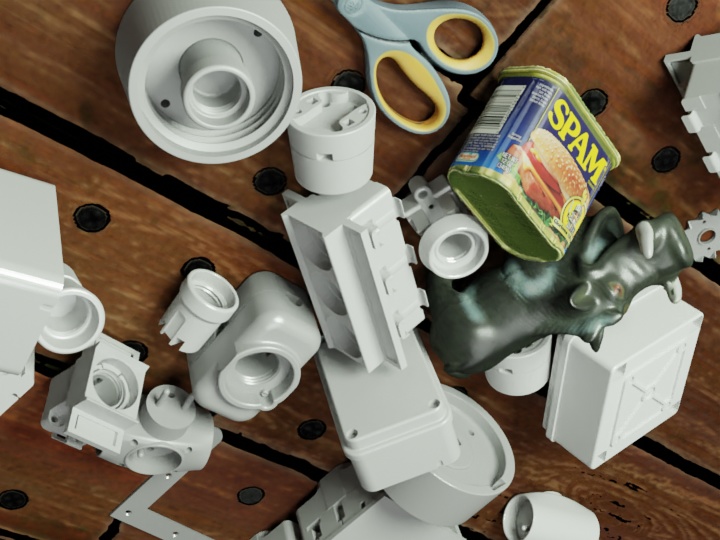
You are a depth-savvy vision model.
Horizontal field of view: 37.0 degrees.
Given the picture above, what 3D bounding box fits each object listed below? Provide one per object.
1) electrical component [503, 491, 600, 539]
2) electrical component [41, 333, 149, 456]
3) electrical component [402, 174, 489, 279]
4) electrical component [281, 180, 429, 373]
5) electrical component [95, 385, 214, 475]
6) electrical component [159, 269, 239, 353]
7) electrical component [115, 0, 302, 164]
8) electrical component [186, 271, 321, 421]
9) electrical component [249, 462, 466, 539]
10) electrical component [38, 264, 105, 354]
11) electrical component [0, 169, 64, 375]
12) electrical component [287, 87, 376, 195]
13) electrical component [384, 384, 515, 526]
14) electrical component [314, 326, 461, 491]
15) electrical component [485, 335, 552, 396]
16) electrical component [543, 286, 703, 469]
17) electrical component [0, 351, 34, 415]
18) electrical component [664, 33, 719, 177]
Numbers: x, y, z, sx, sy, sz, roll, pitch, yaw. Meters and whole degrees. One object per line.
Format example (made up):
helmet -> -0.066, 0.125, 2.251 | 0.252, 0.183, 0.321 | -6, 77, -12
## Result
electrical component -> 0.162, 0.242, 0.969 | 0.077, 0.044, 0.079 | 18, 119, -27
electrical component -> -0.184, 0.087, 0.738 | 0.064, 0.081, 0.042 | -28, 132, 35
electrical component -> 0.059, -0.026, 0.730 | 0.048, 0.055, 0.066 | -32, 128, 9
electrical component -> 0.000, 0.000, 0.723 | 0.063, 0.079, 0.121 | -38, 133, -24
electrical component -> -0.142, 0.109, 0.775 | 0.077, 0.044, 0.079 | 13, 137, -24
electrical component -> -0.111, 0.029, 0.733 | 0.040, 0.040, 0.046 | 23, 121, -30
electrical component -> -0.085, -0.112, 0.621 | 0.108, 0.060, 0.108 | -8, 128, -10
electrical component -> -0.075, 0.057, 0.752 | 0.054, 0.059, 0.095 | 31, 113, -32
electrical component -> -0.019, 0.242, 0.907 | 0.186, 0.060, 0.105 | -42, 126, 16
electrical component -> -0.192, 0.020, 0.685 | 0.044, 0.065, 0.044 | -11, 116, -23
electrical component -> -0.218, -0.003, 0.631 | 0.057, 0.113, 0.078 | 18, 119, -30
electrical component -> -0.017, -0.080, 0.670 | 0.055, 0.055, 0.047 | -10, 132, -9
electrical component -> 0.058, 0.146, 0.830 | 0.108, 0.108, 0.060 | 17, 126, -27
electrical component -> 0.018, 0.090, 0.769 | 0.078, 0.113, 0.057 | -20, 132, -1
electrical component -> 0.119, 0.062, 0.816 | 0.055, 0.055, 0.047 | -16, 132, -4
electrical component -> 0.201, 0.080, 0.827 | 0.109, 0.056, 0.108 | -25, 134, -31
electrical component -> -0.262, 0.070, 0.710 | 0.089, 0.055, 0.050 | -41, 126, 15
electrical component -> 0.261, -0.096, 0.724 | 0.079, 0.063, 0.121 | -2, 142, 40
